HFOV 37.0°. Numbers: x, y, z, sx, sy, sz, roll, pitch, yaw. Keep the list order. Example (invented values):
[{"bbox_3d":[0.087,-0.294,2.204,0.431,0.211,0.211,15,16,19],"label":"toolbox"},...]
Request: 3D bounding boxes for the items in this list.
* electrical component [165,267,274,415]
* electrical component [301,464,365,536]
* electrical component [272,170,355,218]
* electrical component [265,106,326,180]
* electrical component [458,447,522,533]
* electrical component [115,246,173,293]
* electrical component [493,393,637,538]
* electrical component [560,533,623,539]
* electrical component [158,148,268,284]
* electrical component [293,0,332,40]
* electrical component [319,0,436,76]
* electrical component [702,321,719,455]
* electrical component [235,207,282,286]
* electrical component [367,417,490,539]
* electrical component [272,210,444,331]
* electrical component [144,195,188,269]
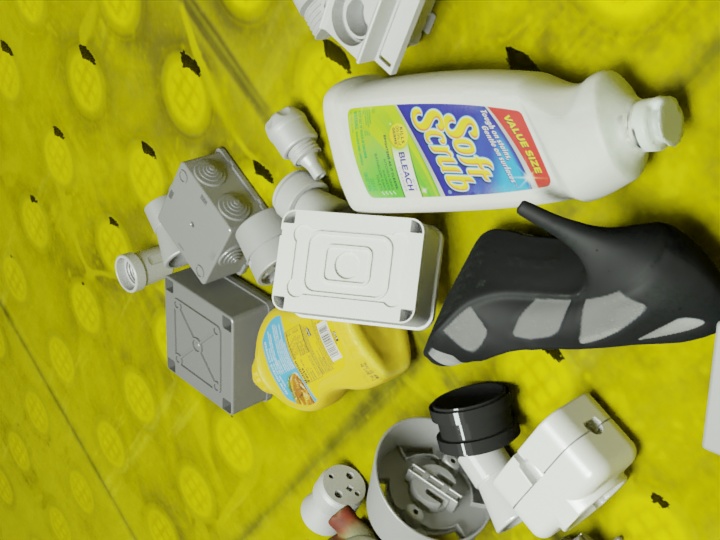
[{"bbox_3d":[-0.132,0.062,1.016,0.109,0.056,0.108,29,127,38],"label":"electrical component"},{"bbox_3d":[-0.024,0.206,0.967,0.045,0.045,0.055,51,137,21],"label":"electrical component"},{"bbox_3d":[-0.038,-0.049,0.867,0.055,0.045,0.045,40,133,30],"label":"electrical component"},{"bbox_3d":[-0.048,-0.099,0.864,0.061,0.035,0.035,56,139,12],"label":"electrical component"},{"bbox_3d":[0.103,0.157,0.803,0.065,0.044,0.044,56,140,22],"label":"electrical component"},{"bbox_3d":[-0.219,-0.002,1.094,0.040,0.046,0.040,23,123,41],"label":"electrical component"},{"bbox_3d":[0.142,0.138,0.738,0.059,0.054,0.095,50,137,22],"label":"electrical component"},{"bbox_3d":[0.153,0.212,0.758,0.077,0.066,0.047,-42,71,19],"label":"electrical component"},{"bbox_3d":[-0.134,-0.047,0.974,0.099,0.048,0.099,53,138,18],"label":"electrical component"},{"bbox_3d":[-0.029,-0.206,0.787,0.043,0.043,0.081,-37,79,50],"label":"electrical component"},{"bbox_3d":[0.026,-0.203,0.710,0.078,0.063,0.121,47,136,25],"label":"electrical component"},{"bbox_3d":[0.241,0.070,0.601,0.076,0.047,0.083,21,122,42],"label":"electrical component"},{"bbox_3d":[-0.074,-0.021,0.914,0.047,0.055,0.055,59,140,17],"label":"electrical component"},{"bbox_3d":[0.053,0.169,0.822,0.099,0.099,0.064,46,142,25],"label":"electrical component"},{"bbox_3d":[0.000,0.000,0.791,0.113,0.057,0.078,5,85,21],"label":"electrical component"},{"bbox_3d":[-0.181,-0.040,1.039,0.044,0.044,0.065,-44,68,49],"label":"electrical component"}]
